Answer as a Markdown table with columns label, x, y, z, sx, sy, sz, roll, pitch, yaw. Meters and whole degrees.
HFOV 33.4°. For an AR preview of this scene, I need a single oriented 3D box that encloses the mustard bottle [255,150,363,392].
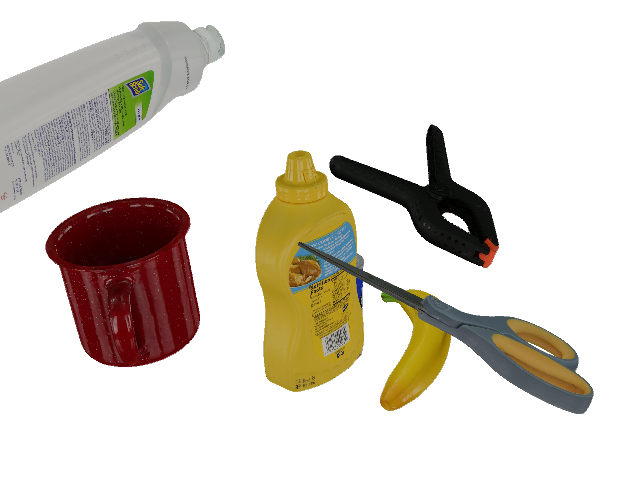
| label | x | y | z | sx | sy | sz | roll | pitch | yaw |
| --- | --- | --- | --- | --- | --- | --- | --- | --- | --- |
| mustard bottle | -0.010 | 0.020 | 0.859 | 0.058 | 0.192 | 0.096 | 20 | 34 | 40 |

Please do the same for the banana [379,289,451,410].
| label | x | y | z | sx | sy | sz | roll | pitch | yaw |
| --- | --- | --- | --- | --- | --- | --- | --- | --- | --- |
| banana | 0.093 | 0.098 | 1.027 | 0.070 | 0.037 | 0.197 | -24 | 22 | 15 |

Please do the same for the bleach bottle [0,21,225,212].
| label | x | y | z | sx | sy | sz | roll | pitch | yaw |
| --- | --- | --- | --- | --- | --- | --- | --- | --- | --- |
| bleach bottle | -0.186 | -0.106 | 0.855 | 0.250 | 0.068 | 0.103 | -31 | -25 | -26 |

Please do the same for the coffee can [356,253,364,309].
| label | x | y | z | sx | sy | sz | roll | pitch | yaw |
| --- | --- | --- | --- | --- | --- | --- | --- | --- | --- |
| coffee can | 0.010 | 0.093 | 1.514 | 0.103 | 0.140 | 0.103 | 0 | 20 | 0 |

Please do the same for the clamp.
| label | x | y | z | sx | sy | sz | roll | pitch | yaw |
| --- | --- | --- | --- | --- | --- | --- | --- | --- | --- |
| clamp | 0.118 | -0.047 | 1.208 | 0.164 | 0.210 | 0.036 | -15 | -38 | -27 |

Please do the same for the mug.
| label | x | y | z | sx | sy | sz | roll | pitch | yaw |
| --- | --- | --- | --- | --- | --- | --- | --- | --- | --- |
| mug | -0.123 | 0.035 | 0.692 | 0.093 | 0.081 | 0.117 | -10 | 30 | -5 |

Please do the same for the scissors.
| label | x | y | z | sx | sy | sz | roll | pitch | yaw |
| --- | --- | --- | --- | --- | --- | --- | --- | --- | --- |
| scissors | 0.086 | 0.046 | 0.684 | 0.202 | 0.016 | 0.096 | 32 | 20 | 18 |
